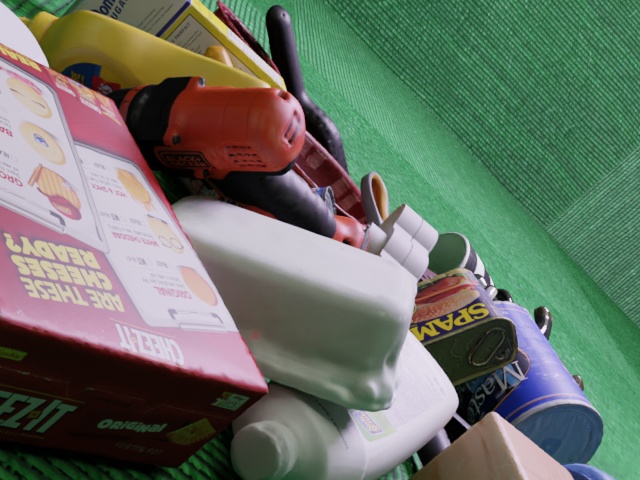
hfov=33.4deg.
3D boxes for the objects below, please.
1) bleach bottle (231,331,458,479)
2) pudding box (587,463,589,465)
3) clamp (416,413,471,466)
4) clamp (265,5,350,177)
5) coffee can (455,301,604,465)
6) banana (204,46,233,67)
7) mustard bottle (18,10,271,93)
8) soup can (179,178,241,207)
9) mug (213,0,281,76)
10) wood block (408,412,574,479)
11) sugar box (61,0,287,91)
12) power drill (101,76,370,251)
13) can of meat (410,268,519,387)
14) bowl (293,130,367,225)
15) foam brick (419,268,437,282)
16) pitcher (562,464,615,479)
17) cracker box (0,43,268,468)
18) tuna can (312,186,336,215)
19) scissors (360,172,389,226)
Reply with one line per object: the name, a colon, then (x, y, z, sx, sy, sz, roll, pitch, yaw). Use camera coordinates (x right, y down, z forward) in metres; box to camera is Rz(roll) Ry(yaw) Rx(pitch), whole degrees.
bleach bottle: (0.008, 0.101, 0.648, 0.102, 0.068, 0.250, 48, 16, 15)
pudding box: (0.251, 0.246, 1.016, 0.113, 0.039, 0.090, 45, 14, -7)
clamp: (0.084, 0.134, 0.826, 0.120, 0.039, 0.171, 28, 23, -55)
clamp: (-0.039, -0.132, 1.110, 0.165, 0.036, 0.210, -6, -61, 55)
coffee can: (0.175, 0.137, 0.957, 0.102, 0.103, 0.140, 37, 17, -36)
banana: (-0.052, -0.067, 0.895, 0.197, 0.070, 0.037, 53, 15, -12)
mustard bottle: (-0.130, -0.110, 0.738, 0.191, 0.058, 0.096, 23, -19, 1)
soup can: (-0.080, -0.063, 0.822, 0.102, 0.068, 0.068, 52, 15, 22)
mug: (-0.093, -0.156, 0.995, 0.093, 0.081, 0.117, 44, 13, -41)
wood block: (0.127, 0.213, 0.633, 0.090, 0.090, 0.206, 40, 16, -25)
sugar box: (-0.122, -0.157, 0.900, 0.176, 0.093, 0.048, 42, 14, -21)
power drill: (-0.063, -0.033, 0.694, 0.185, 0.057, 0.187, 6, -26, 33)
can of meat: (0.108, 0.078, 0.926, 0.084, 0.102, 0.057, -118, -171, -54)
bowl: (-0.020, -0.054, 0.999, 0.162, 0.055, 0.162, 44, 14, -14)
foam brick: (0.092, 0.056, 1.041, 0.078, 0.051, 0.053, 31, 21, -48)
pitcher: (0.241, 0.272, 0.768, 0.242, 0.145, 0.149, 37, 5, -24)
cracker box: (-0.136, -0.006, 0.489, 0.164, 0.072, 0.214, 26, 26, -53)
tuna can: (-0.006, 0.001, 0.847, 0.086, 0.034, 0.086, -4, 90, -82)
scissors: (0.064, 0.023, 0.950, 0.096, 0.016, 0.202, 49, 26, -41)
